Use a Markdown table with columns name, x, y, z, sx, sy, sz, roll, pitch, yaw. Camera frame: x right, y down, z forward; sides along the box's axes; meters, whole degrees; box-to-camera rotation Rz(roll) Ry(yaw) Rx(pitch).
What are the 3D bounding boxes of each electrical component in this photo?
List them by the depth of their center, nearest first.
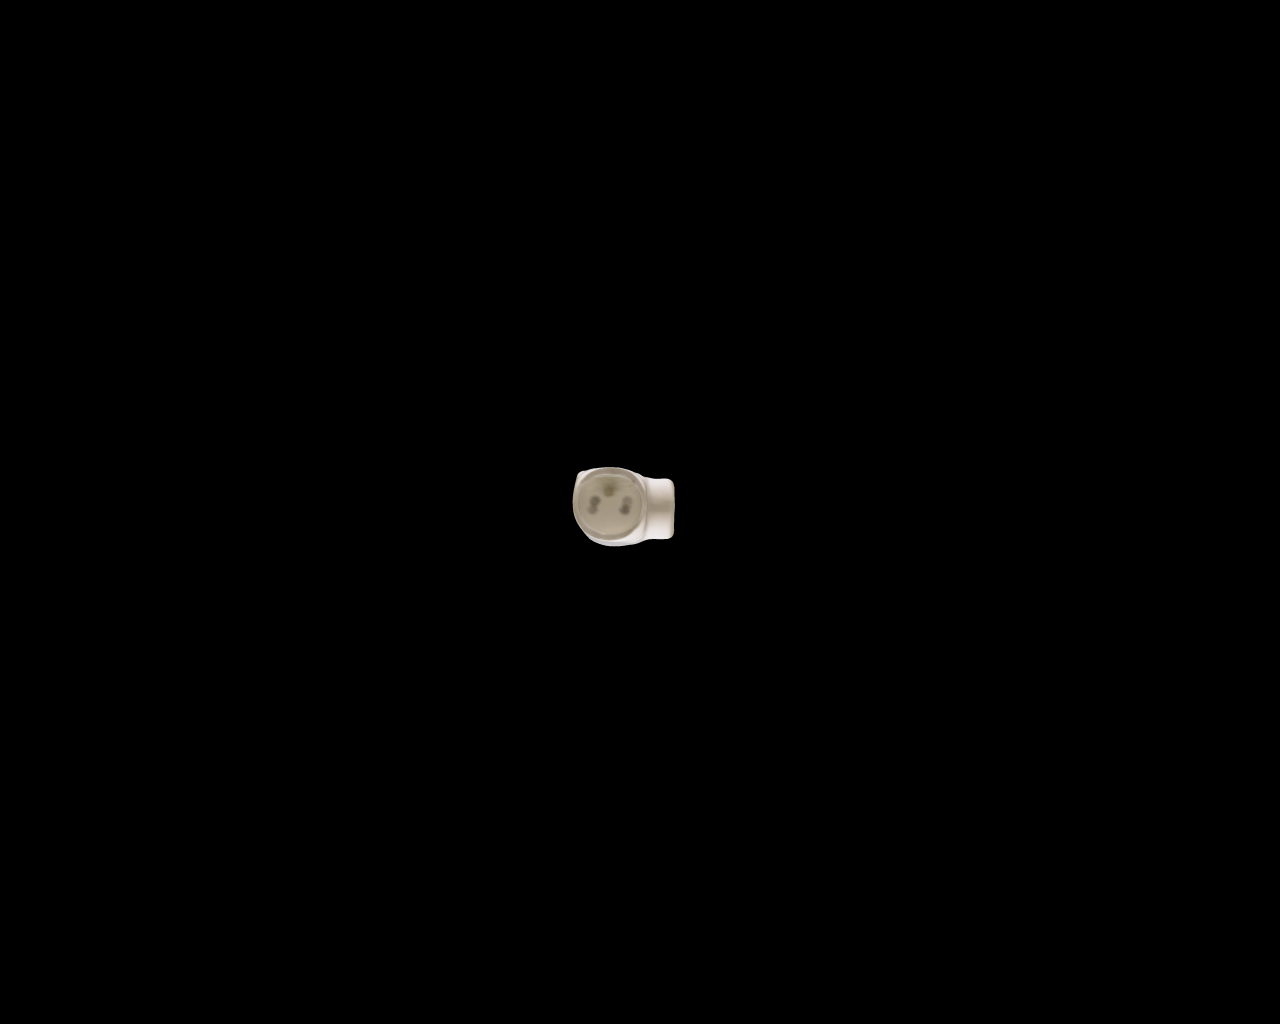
| name | x | y | z | sx | sy | sz | roll | pitch | yaw |
| --- | --- | --- | --- | --- | --- | --- | --- | --- | --- |
| electrical component | 0.001 | -0.003 | 0.650 | 0.079 | 0.044 | 0.077 | 0 | -4 | 0 |
